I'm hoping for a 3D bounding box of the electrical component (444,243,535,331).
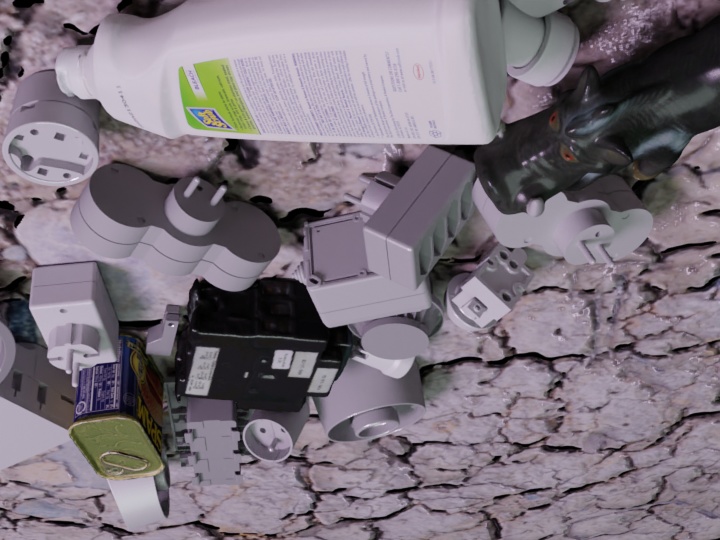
[{"bbox_3d":[0.095,0.017,0.816,0.048,0.066,0.055,43,140,-2],"label":"electrical component"}]

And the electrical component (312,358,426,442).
[{"bbox_3d":[0.007,0.110,0.940,0.099,0.064,0.099,-13,156,-6],"label":"electrical component"}]

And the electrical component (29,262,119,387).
[{"bbox_3d":[-0.212,0.050,0.801,0.047,0.075,0.083,-6,143,-2],"label":"electrical component"}]

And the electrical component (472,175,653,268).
[{"bbox_3d":[0.145,-0.029,0.721,0.138,0.073,0.052,8,130,-36],"label":"electrical component"}]

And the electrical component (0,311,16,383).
[{"bbox_3d":[-0.315,0.048,0.790,0.108,0.060,0.108,-20,139,-18],"label":"electrical component"}]

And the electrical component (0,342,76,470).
[{"bbox_3d":[-0.316,0.118,0.891,0.150,0.061,0.089,-24,139,23],"label":"electrical component"}]

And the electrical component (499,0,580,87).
[{"bbox_3d":[0.092,-0.134,0.621,0.055,0.045,0.045,16,138,-27],"label":"electrical component"}]

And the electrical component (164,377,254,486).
[{"bbox_3d":[-0.127,0.137,0.940,0.079,0.063,0.121,-2,143,-5],"label":"electrical component"}]

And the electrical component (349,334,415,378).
[{"bbox_3d":[0.017,0.063,0.880,0.046,0.040,0.040,21,136,-24],"label":"electrical component"}]

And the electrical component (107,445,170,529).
[{"bbox_3d":[-0.206,0.181,0.965,0.064,0.099,0.099,-10,144,-4],"label":"electrical component"}]

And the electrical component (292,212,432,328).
[{"bbox_3d":[0.000,0.000,0.774,0.096,0.061,0.061,-11,142,8],"label":"electrical component"}]

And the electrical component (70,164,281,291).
[{"bbox_3d":[-0.115,-0.037,0.718,0.138,0.052,0.073,17,138,-27],"label":"electrical component"}]

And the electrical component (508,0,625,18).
[{"bbox_3d":[0.124,-0.169,0.578,0.079,0.044,0.077,21,136,-32],"label":"electrical component"}]

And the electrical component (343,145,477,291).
[{"bbox_3d":[0.025,-0.042,0.719,0.076,0.083,0.047,26,150,23],"label":"electrical component"}]

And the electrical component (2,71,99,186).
[{"bbox_3d":[-0.184,-0.086,0.647,0.055,0.047,0.055,-4,143,-3],"label":"electrical component"}]

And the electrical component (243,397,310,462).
[{"bbox_3d":[-0.066,0.122,0.918,0.043,0.081,0.043,7,119,13],"label":"electrical component"}]
